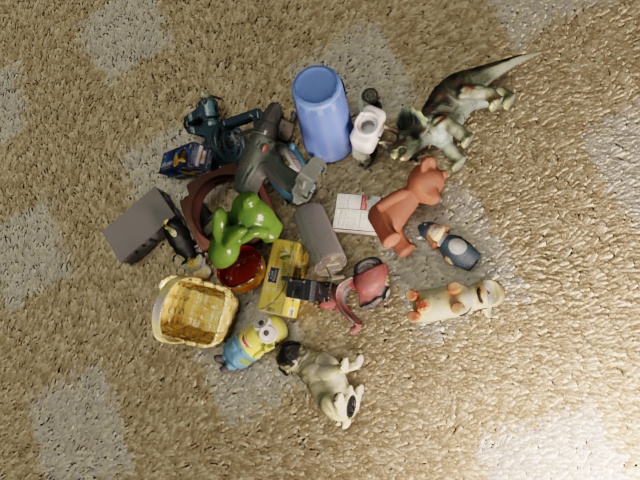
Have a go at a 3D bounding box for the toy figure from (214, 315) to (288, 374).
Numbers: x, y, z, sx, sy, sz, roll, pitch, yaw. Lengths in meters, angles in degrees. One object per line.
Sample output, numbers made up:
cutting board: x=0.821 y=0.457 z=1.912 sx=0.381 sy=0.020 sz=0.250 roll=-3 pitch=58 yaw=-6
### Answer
toy figure: x=-0.158 y=0.238 z=1.242 sx=0.180 sy=0.089 sz=0.082 roll=-39 pitch=85 yaw=14

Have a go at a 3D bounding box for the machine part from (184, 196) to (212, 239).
machine part: x=-0.303 y=-0.063 z=1.374 sx=0.139 sy=0.039 sz=0.084 roll=44 pitch=100 yaw=18

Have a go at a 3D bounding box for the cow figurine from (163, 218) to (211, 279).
cow figurine: x=-0.329 y=0.021 z=1.330 sx=0.068 sy=0.098 sz=0.167 roll=-34 pitch=71 yaw=-1

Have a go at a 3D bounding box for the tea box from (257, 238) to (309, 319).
tea box: x=-0.081 y=0.090 z=1.243 sx=0.068 sy=0.098 sz=0.169 roll=9 pitch=78 yaw=17

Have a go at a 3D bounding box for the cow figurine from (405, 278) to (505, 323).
cow figurine: x=0.290 y=0.128 z=1.129 sx=0.195 sy=0.127 sz=0.085 roll=-16 pitch=72 yaw=27

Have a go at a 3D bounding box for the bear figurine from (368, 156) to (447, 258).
bear figurine: x=0.204 y=-0.074 z=1.160 sx=0.196 sy=0.120 sz=0.132 roll=-37 pitch=57 yaw=13

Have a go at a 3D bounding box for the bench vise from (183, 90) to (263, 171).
bench vise: x=-0.224 y=-0.283 z=1.348 sx=0.241 sy=0.129 sz=0.223 roll=-10 pitch=82 yaw=31

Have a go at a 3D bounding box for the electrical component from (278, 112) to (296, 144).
electrical component: x=-0.108 y=-0.284 z=1.368 sx=0.078 sy=0.045 sz=0.102 roll=14 pitch=84 yaw=-10

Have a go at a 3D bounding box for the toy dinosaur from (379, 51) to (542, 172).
toy dinosaur: x=0.304 y=-0.305 z=1.222 sx=0.192 sy=0.131 sz=0.405 roll=38 pitch=84 yaw=19

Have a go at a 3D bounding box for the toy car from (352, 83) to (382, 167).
toy car: x=0.111 y=-0.275 z=1.285 sx=0.056 sy=0.073 sz=0.201 roll=3 pitch=78 yaw=15

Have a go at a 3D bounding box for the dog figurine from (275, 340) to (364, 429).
dog figurine: x=-0.012 y=0.314 z=1.183 sx=0.191 sy=0.121 sz=0.172 roll=-1 pitch=74 yaw=30

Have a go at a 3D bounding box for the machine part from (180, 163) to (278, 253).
machine part: x=-0.217 y=-0.068 z=1.302 sx=0.201 sy=0.087 sz=0.201 roll=-26 pitch=84 yaw=-2

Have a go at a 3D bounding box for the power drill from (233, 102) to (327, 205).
power drill: x=-0.089 y=-0.184 z=1.204 sx=0.208 sy=0.086 sz=0.232 roll=29 pitch=91 yaw=26

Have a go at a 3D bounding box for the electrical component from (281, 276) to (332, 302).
electrical component: x=-0.036 y=0.106 z=1.166 sx=0.075 sy=0.119 sz=0.047 roll=4 pitch=86 yaw=36

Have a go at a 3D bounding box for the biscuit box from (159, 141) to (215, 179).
biscuit box: x=-0.338 y=-0.196 z=1.347 sx=0.203 sy=0.059 sz=0.062 roll=-1 pitch=75 yaw=54

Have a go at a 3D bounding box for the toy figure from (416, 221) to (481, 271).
toy figure: x=0.280 y=0.005 z=1.185 sx=0.155 sy=0.057 sz=0.064 roll=39 pitch=52 yaw=22

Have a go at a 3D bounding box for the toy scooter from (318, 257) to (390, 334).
toy scooter: x=0.086 y=0.129 z=1.197 sx=0.184 sy=0.075 sz=0.135 roll=-31 pitch=68 yaw=15

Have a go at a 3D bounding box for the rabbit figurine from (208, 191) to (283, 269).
rabbit figurine: x=-0.175 y=-0.012 z=1.163 sx=0.121 sy=0.159 sz=0.170 roll=33 pitch=76 yaw=11

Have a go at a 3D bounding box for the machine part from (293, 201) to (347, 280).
machine part: x=-0.003 y=-0.004 z=1.228 sx=0.079 sy=0.079 sz=0.243 roll=-28 pitch=52 yaw=8

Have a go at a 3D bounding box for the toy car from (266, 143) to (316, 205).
toy car: x=-0.086 y=-0.168 z=1.303 sx=0.109 sy=0.103 sz=0.162 roll=-33 pitch=69 yaw=7
